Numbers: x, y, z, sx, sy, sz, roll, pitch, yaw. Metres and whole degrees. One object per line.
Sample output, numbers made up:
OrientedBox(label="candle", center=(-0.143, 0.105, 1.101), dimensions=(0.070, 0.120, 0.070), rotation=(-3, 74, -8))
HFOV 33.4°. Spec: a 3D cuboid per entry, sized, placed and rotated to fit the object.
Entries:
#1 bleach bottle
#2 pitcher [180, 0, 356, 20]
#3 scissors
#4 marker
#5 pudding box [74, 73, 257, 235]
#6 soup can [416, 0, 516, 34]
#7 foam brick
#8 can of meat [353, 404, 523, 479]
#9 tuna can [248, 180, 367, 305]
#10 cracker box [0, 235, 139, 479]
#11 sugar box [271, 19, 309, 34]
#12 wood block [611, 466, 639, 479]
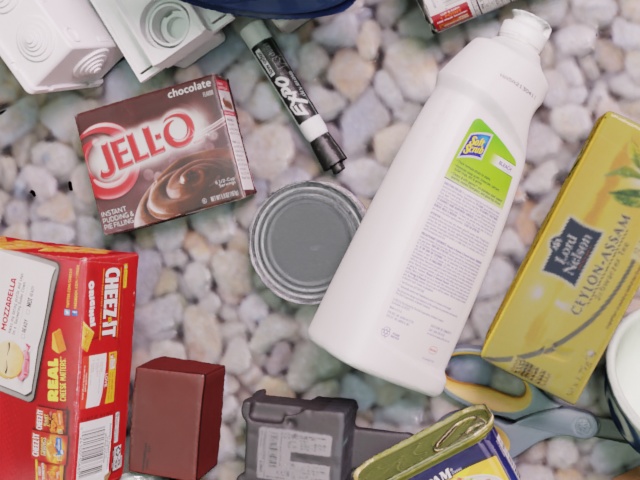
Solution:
OrientedBox(label="bleach bottle", center=(0.088, -0.028, 0.701), dimensions=(0.068, 0.102, 0.251), rotation=(28, 93, 50))
OrientedBox(label="pitcher", center=(-0.042, -0.265, 0.645), dimensions=(0.145, 0.149, 0.243), rotation=(-2, 81, 56))
OrientedBox(label="scissors", center=(0.164, 0.139, 0.728), dimensions=(0.202, 0.016, 0.096), rotation=(26, 100, 9))
OrientedBox(label="marker", center=(-0.017, -0.099, 0.747), dimensions=(0.020, 0.020, 0.121), rotation=(-32, 87, 12))
OrientedBox(label="pudding box", center=(-0.110, -0.060, 0.759), dimensions=(0.113, 0.039, 0.090), rotation=(-14, 90, 12))
OrientedBox(label="soup can", center=(0.108, -0.183, 0.690), dimensions=(0.102, 0.068, 0.068), rotation=(-21, 89, 13))
OrientedBox(label="foam brick", center=(-0.102, 0.127, 0.765), dimensions=(0.053, 0.051, 0.078), rotation=(7, 95, 12))
OrientedBox(label="can of meat", center=(0.086, 0.171, 0.704), dimensions=(0.102, 0.057, 0.084), rotation=(-28, 95, 2))
OrientedBox(label="tuna can", center=(-0.005, 0.001, 0.744), dimensions=(0.086, 0.033, 0.086), rotation=(1, 94, 12))
OrientedBox(label="cracker box", center=(-0.237, 0.080, 0.761), dimensions=(0.214, 0.072, 0.164), rotation=(6, 94, 25))
OrientedBox(label="sugar box", center=(-0.045, -0.237, 0.731), dimensions=(0.093, 0.048, 0.176), rotation=(-39, 89, 8))
OrientedBox(label="wood block", center=(0.142, 0.243, 0.701), dimensions=(0.206, 0.090, 0.090), rotation=(-30, 88, 13))
